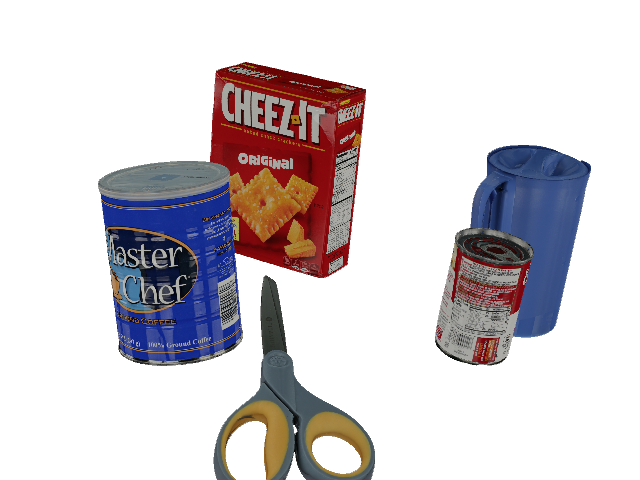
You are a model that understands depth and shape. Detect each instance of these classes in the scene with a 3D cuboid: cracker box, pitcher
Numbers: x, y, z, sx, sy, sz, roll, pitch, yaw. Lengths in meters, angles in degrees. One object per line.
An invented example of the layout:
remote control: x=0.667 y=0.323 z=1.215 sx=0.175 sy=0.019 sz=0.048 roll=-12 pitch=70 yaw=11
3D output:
cracker box: x=-0.044 y=-0.080 z=1.216 sx=0.164 sy=0.214 sz=0.072 roll=17 pitch=25 yaw=26
pitcher: x=0.267 y=0.005 z=1.418 sx=0.149 sy=0.243 sz=0.145 roll=5 pitch=24 yaw=4

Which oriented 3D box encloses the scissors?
scissors: x=-0.008 y=0.084 z=0.631 sx=0.096 sy=0.016 sz=0.201 roll=11 pitch=32 yaw=5

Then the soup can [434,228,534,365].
soup can: x=0.140 y=0.049 z=0.925 sx=0.068 sy=0.102 sz=0.068 roll=7 pitch=24 yaw=-3

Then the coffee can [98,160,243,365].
coffee can: x=-0.118 y=0.016 z=0.853 sx=0.103 sy=0.140 sz=0.103 roll=-3 pitch=17 yaw=1
